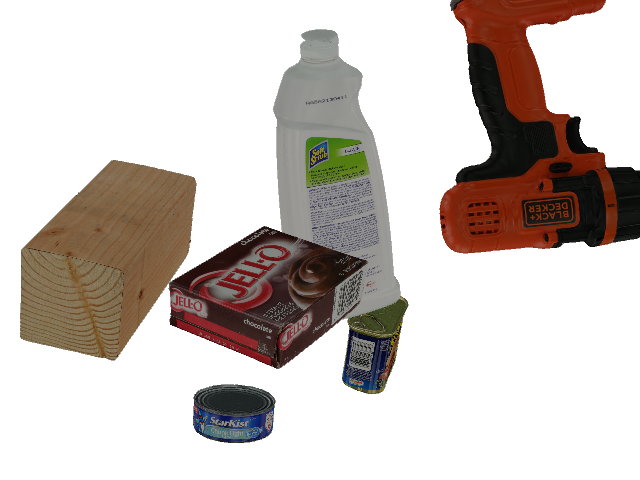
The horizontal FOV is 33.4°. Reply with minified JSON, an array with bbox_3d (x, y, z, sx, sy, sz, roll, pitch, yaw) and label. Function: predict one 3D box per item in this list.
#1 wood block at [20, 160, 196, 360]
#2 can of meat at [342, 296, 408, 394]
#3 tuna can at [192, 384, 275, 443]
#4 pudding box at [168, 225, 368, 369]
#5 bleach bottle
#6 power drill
[{"bbox_3d":[-0.188,0.011,0.972,0.090,0.091,0.206,12,26,6],"label":"wood block"},{"bbox_3d":[0.063,0.119,1.255,0.057,0.084,0.102,13,26,11],"label":"can of meat"},{"bbox_3d":[-0.091,0.181,1.120,0.086,0.034,0.086,4,12,-1],"label":"tuna can"},{"bbox_3d":[-0.034,0.035,0.723,0.090,0.039,0.113,19,28,26],"label":"pudding box"},{"bbox_3d":[0.014,-0.056,0.912,0.102,0.251,0.068,-15,30,-21],"label":"bleach bottle"},{"bbox_3d":[0.164,-0.088,0.707,0.184,0.187,0.057,-6,0,-3],"label":"power drill"}]
